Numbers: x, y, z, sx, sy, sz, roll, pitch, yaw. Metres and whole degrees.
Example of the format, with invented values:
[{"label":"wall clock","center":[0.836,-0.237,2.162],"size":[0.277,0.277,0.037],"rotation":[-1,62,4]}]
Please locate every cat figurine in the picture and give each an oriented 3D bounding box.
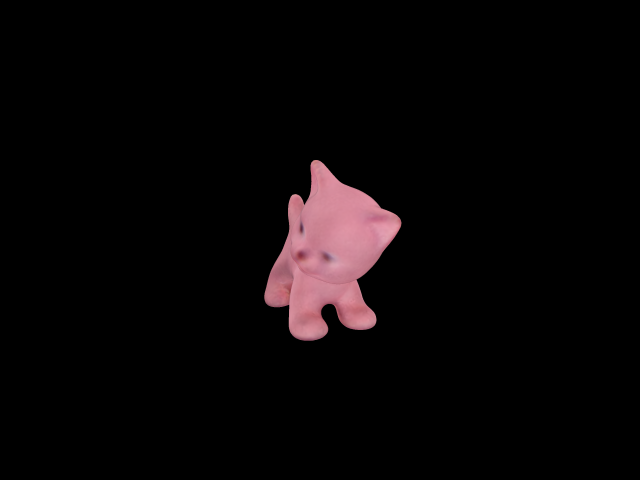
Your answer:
[{"label":"cat figurine","center":[0.004,0.001,0.400],"size":[0.067,0.118,0.127],"rotation":[-6,15,-22]}]
